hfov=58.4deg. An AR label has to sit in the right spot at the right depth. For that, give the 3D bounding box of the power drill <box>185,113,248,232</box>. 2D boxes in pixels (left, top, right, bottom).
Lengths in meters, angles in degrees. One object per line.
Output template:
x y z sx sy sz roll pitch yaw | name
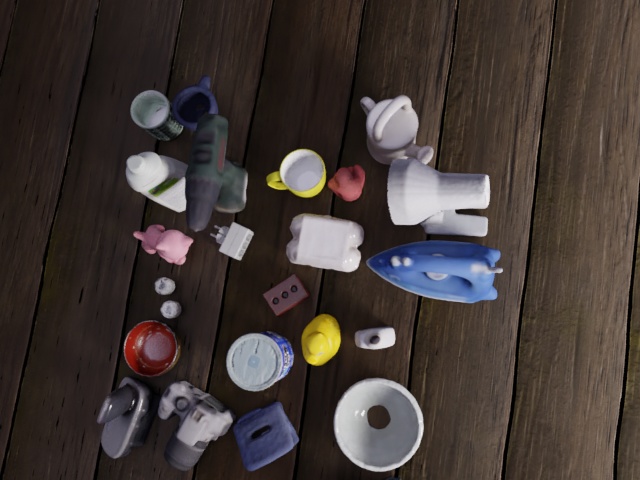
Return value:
-0.202 -0.116 1.111 0.075 0.208 0.230 1 83 6 | power drill

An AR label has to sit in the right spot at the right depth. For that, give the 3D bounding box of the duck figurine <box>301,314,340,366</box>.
-0.001 0.195 1.113 0.077 0.086 0.105 20 85 8 | duck figurine

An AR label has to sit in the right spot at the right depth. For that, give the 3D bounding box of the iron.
0.214 0.051 1.083 0.258 0.141 0.119 5 83 6 | iron

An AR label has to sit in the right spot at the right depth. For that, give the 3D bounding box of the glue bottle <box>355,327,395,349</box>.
0.101 0.183 1.060 0.078 0.173 0.037 -7 82 5 | glue bottle

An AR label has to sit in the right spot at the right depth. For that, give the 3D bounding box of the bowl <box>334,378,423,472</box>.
0.110 0.345 1.088 0.167 0.075 0.167 -1 82 6 | bowl

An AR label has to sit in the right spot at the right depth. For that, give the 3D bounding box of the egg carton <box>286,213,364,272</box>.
0.011 0.004 1.145 0.150 0.069 0.107 8 83 7 | egg carton

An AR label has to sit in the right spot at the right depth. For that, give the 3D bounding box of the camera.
-0.259 0.365 1.109 0.143 0.101 0.137 30 86 9 | camera

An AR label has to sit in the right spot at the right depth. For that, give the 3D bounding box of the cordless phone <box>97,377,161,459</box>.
-0.388 0.342 1.081 0.094 0.185 0.148 16 84 8 | cordless phone

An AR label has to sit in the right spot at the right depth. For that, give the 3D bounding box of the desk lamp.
0.225 -0.078 1.062 0.203 0.213 0.118 3 83 6 | desk lamp

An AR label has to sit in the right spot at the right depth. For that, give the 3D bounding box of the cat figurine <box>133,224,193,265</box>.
-0.313 0.006 1.152 0.127 0.118 0.067 18 85 8 | cat figurine

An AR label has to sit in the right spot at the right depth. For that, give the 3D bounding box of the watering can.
0.145 -0.214 1.097 0.172 0.194 0.101 24 85 8 | watering can

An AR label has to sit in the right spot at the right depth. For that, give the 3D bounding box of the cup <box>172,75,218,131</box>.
-0.245 -0.276 1.194 0.091 0.095 0.118 17 85 8 | cup

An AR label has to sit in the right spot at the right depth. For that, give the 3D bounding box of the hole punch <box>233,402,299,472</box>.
-0.109 0.374 1.098 0.108 0.091 0.101 -29 81 1 | hole punch

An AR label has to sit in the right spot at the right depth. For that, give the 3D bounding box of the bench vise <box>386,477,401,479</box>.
0.078 0.481 1.000 0.207 0.220 0.121 -35 80 1 | bench vise

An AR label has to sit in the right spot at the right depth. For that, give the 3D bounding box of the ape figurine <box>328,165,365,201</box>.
0.052 -0.120 1.146 0.077 0.092 0.076 -9 82 5 | ape figurine
